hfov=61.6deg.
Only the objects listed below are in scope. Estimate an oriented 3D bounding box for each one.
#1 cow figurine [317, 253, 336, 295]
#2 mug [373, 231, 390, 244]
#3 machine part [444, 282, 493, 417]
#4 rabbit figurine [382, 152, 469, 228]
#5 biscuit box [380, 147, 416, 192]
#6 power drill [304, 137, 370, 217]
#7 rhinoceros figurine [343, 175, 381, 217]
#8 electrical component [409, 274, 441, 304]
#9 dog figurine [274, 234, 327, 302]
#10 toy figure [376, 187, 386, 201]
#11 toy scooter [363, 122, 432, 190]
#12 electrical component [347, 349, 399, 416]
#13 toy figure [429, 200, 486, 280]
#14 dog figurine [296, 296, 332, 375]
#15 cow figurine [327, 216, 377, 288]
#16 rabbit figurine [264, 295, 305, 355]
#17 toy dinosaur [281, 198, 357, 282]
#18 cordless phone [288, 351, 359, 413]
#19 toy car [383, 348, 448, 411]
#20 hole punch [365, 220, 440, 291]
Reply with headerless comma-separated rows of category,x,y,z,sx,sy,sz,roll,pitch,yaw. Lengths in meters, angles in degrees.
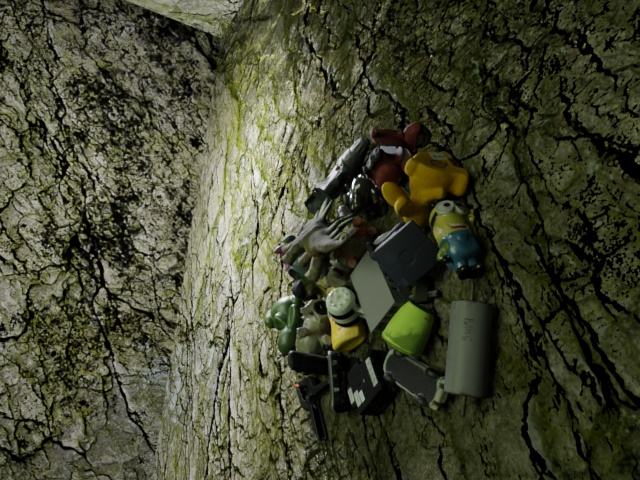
cow figurine,0.021,0.073,1.506,0.068,0.098,0.167,-24,56,51
mug,0.185,0.036,1.233,0.109,0.081,0.107,-45,52,38
machine part,0.271,0.197,0.979,0.079,0.079,0.243,-11,68,61
rabbit figurine,0.222,-0.093,1.162,0.122,0.162,0.173,57,147,40
biscuit box,0.207,-0.182,1.303,0.062,0.059,0.203,-64,30,25
power drill,0.046,-0.170,1.513,0.232,0.086,0.207,-53,7,51
rhinoceros figurine,0.102,-0.111,1.411,0.190,0.073,0.112,105,148,-77
electrical component,0.228,0.106,1.169,0.094,0.021,0.063,-23,58,59
dog figurine,-0.031,0.084,1.609,0.108,0.191,0.219,-41,78,45
toy figure,0.161,-0.154,1.389,0.064,0.058,0.154,74,-177,-52
toy scooter,0.152,-0.192,1.197,0.183,0.135,0.075,-59,34,34
electrical component,0.116,0.335,1.240,0.134,0.058,0.115,-58,30,33
toy figure,0.269,-0.001,1.075,0.089,0.082,0.180,-48,41,41
dog figurine,-0.018,0.270,1.508,0.172,0.121,0.190,-56,-11,-40
cow figurine,0.079,0.036,1.406,0.195,0.086,0.127,-61,-10,4
rabbit figurine,-0.078,0.255,1.582,0.159,0.121,0.170,-47,29,32
toy dinosaur,-0.003,-0.004,1.347,0.198,0.105,0.472,-57,16,2
cordless phone,0.006,0.339,1.313,0.089,0.184,0.146,-39,45,45
toy car,0.198,0.283,1.110,0.202,0.056,0.073,21,90,62
hole punch,0.184,0.029,1.136,0.116,0.142,0.092,-44,7,-12
